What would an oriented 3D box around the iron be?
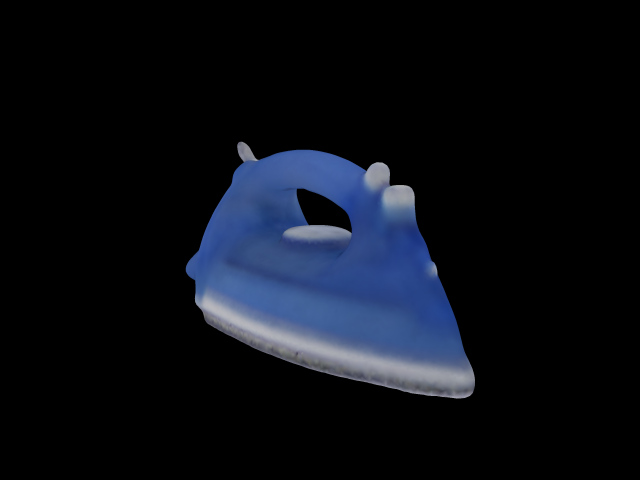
[{"bbox_3d":[0.004,0.001,0.400,0.119,0.141,0.257,-7,11,-39],"label":"iron"}]
